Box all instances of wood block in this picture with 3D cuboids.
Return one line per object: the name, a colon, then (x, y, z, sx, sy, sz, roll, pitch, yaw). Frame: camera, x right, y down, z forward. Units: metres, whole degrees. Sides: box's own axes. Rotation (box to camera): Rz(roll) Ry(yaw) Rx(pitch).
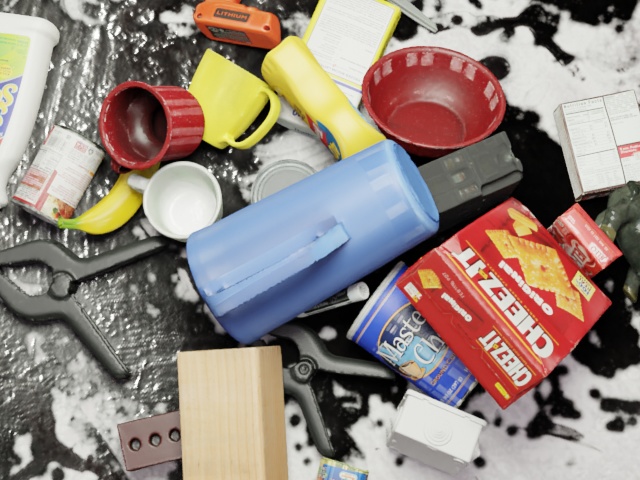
wood block: (-0.088, 0.217, 1.121, 0.090, 0.090, 0.206, -5, 84, 14)

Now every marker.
marker: (0.000, 0.068, 1.142, 0.121, 0.020, 0.020, -20, 77, 37)

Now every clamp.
clamp: (-0.004, 0.140, 1.176, 0.120, 0.039, 0.171, -42, 81, -9)
clamp: (-0.279, 0.045, 1.203, 0.210, 0.036, 0.164, 21, 81, 6)

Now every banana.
banana: (-0.218, -0.079, 1.212, 0.037, 0.069, 0.197, 10, 64, 45)

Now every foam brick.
foam brick: (-0.175, 0.217, 1.161, 0.078, 0.051, 0.053, -14, 79, -1)

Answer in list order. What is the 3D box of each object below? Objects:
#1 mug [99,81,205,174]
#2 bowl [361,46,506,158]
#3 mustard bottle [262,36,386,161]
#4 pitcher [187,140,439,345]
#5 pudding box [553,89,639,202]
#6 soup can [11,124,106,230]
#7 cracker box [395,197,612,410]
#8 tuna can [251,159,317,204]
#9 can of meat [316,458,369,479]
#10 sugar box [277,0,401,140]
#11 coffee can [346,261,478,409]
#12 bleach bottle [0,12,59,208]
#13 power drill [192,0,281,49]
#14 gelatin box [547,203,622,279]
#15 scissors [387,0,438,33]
mug: (-0.184, -0.117, 1.160, 0.093, 0.081, 0.117, 44, 114, 14)
bowl: (0.124, -0.145, 1.198, 0.162, 0.055, 0.162, 2, 51, -3)
mustard bottle: (0.017, -0.129, 1.153, 0.058, 0.096, 0.191, -40, 83, -5)
pitcher: (-0.007, 0.001, 1.085, 0.243, 0.144, 0.149, -29, 51, 15)
pudding box: (0.323, -0.108, 1.212, 0.090, 0.039, 0.113, -11, 78, 0)
soup can: (-0.295, -0.072, 1.209, 0.068, 0.068, 0.102, 26, 81, 6)
cracker box: (0.196, 0.056, 1.103, 0.164, 0.213, 0.072, 49, 124, 9)
tuna can: (-0.035, -0.047, 1.214, 0.086, 0.034, 0.086, 0, 80, 2)
can of meat: (0.017, 0.277, 1.119, 0.057, 0.102, 0.084, 15, 78, 4)
sugar box: (0.018, -0.203, 1.236, 0.093, 0.048, 0.176, 24, 85, 6)
coffee can: (0.114, 0.103, 1.147, 0.140, 0.103, 0.103, 35, 82, 7)
bleach bottle: (-0.371, -0.131, 1.227, 0.102, 0.068, 0.251, 7, 82, 2)
power drill: (-0.060, -0.319, 1.242, 0.185, 0.057, 0.187, 11, 78, 18)
gelatin box: (0.285, 0.004, 1.166, 0.030, 0.089, 0.073, -38, 81, -7)
scissors: (0.066, -0.327, 1.271, 0.202, 0.016, 0.096, 25, 81, 6)
